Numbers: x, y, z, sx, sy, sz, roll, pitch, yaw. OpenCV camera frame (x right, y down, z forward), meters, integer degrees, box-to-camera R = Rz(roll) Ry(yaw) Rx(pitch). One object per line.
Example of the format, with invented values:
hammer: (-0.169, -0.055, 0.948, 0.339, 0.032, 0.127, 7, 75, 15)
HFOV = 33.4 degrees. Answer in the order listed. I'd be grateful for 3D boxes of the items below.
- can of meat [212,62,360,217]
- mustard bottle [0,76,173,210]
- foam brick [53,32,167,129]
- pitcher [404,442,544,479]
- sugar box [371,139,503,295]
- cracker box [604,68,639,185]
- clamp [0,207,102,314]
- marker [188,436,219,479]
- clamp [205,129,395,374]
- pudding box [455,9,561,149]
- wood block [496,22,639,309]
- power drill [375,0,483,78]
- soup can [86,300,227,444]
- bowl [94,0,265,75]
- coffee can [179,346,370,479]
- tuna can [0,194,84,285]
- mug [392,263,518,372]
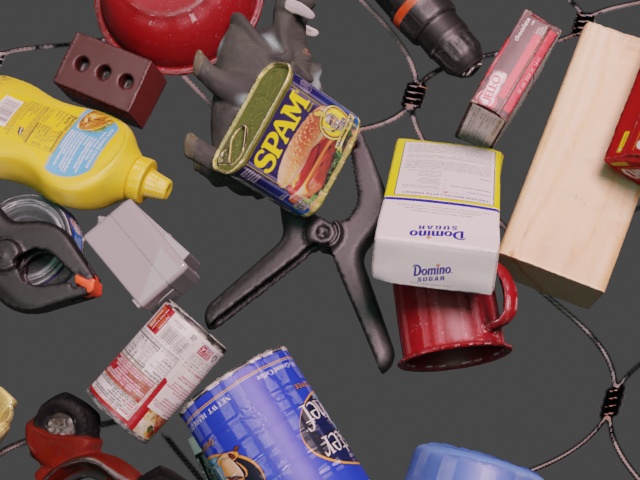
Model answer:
can of meat: (-0.025, -0.080, 0.873, 0.083, 0.058, 0.102, 31, 84, -28)
mustard bottle: (-0.219, -0.076, 0.936, 0.192, 0.058, 0.096, 20, 52, 8)
foam brick: (-0.187, -0.142, 0.955, 0.078, 0.051, 0.053, 22, 81, 9)
pitcher: (0.102, 0.287, 0.806, 0.145, 0.149, 0.243, 12, 75, 23)
sugar box: (0.096, -0.023, 0.851, 0.093, 0.176, 0.048, 7, 123, 7)
cracker box: (0.344, -0.087, 0.835, 0.213, 0.072, 0.164, 28, 80, -25)
clamp: (-0.263, 0.005, 0.901, 0.171, 0.039, 0.120, 10, 85, 5)
marker: (-0.077, 0.217, 0.884, 0.020, 0.020, 0.121, -26, 77, -1)
clamp: (-0.006, 0.001, 0.915, 0.164, 0.036, 0.210, 7, 76, 8)
pudding box: (0.155, -0.129, 0.890, 0.039, 0.113, 0.090, 32, 82, 7)
wood block: (0.220, -0.059, 0.881, 0.090, 0.091, 0.206, 21, 81, 9)
power drill: (0.132, -0.257, 0.949, 0.187, 0.057, 0.184, -37, 77, -4)
soup can: (-0.135, 0.108, 0.888, 0.068, 0.068, 0.102, 40, 83, 12)
bowl: (-0.133, -0.235, 0.969, 0.162, 0.055, 0.162, -1, 78, 4)
coffee can: (-0.032, 0.170, 0.847, 0.103, 0.103, 0.140, -33, 77, -3)
tuna can: (-0.254, 0.004, 0.938, 0.086, 0.034, 0.086, -1, 78, 5)
mug: (0.110, 0.054, 0.859, 0.093, 0.117, 0.081, 7, 67, -36)
